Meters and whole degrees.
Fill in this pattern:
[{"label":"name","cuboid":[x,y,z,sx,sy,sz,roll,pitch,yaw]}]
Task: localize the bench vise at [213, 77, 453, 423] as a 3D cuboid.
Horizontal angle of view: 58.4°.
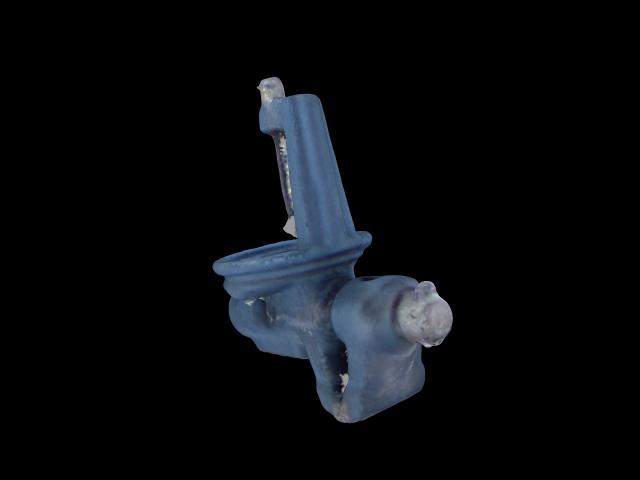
[{"label":"bench vise","cuboid":[0.010,-0.002,0.410,0.206,0.220,0.122,11,20,31]}]
